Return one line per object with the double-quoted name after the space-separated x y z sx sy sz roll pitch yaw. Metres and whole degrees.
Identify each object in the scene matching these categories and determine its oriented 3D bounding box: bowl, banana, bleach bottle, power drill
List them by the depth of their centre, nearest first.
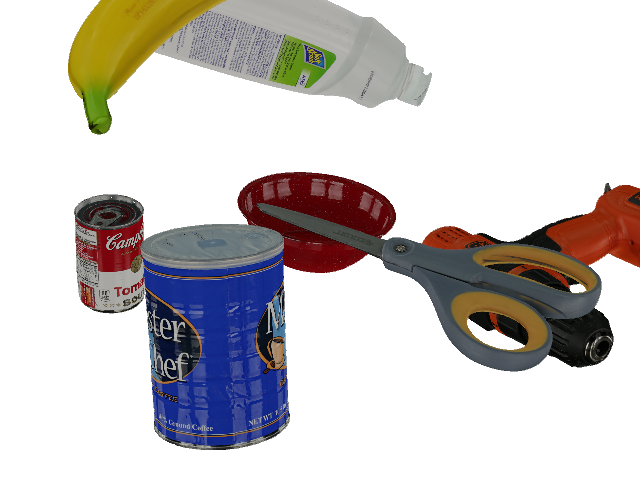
-0.059 -0.124 0.541 0.070 0.197 0.037 40 -23 19 "banana"
0.190 0.020 0.762 0.187 0.057 0.185 -14 28 -25 "power drill"
-0.036 -0.159 0.846 0.250 0.068 0.103 20 -29 -5 "bleach bottle"
-0.006 -0.013 1.090 0.162 0.055 0.162 6 28 -3 "bowl"

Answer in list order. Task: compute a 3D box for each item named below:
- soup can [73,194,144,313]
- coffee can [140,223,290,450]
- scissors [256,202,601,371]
-0.212 0.014 1.078 0.068 0.102 0.068 3 29 -2 "soup can"
-0.075 0.067 0.781 0.103 0.140 0.103 -1 15 0 "coffee can"
0.046 0.022 0.572 0.202 0.016 0.096 8 41 15 "scissors"
